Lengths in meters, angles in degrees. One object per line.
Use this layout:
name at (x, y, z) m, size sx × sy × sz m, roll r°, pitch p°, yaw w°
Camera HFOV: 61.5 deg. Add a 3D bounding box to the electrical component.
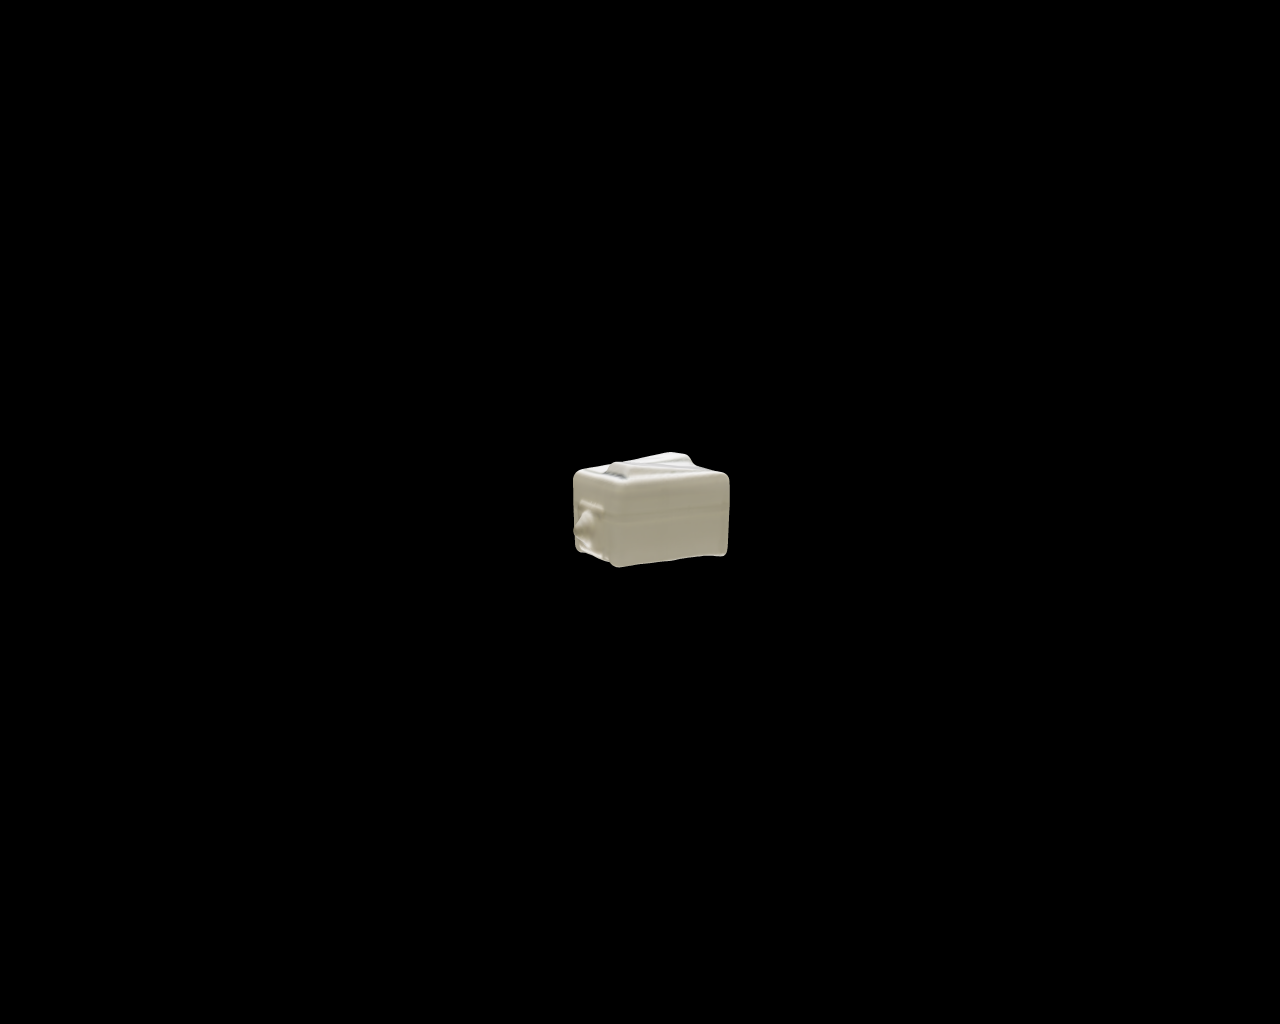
electrical component at (0.001, -0.003, 0.650) m, size 0.096 × 0.061 × 0.062 m, roll -5°, pitch 12°, yaw -28°
